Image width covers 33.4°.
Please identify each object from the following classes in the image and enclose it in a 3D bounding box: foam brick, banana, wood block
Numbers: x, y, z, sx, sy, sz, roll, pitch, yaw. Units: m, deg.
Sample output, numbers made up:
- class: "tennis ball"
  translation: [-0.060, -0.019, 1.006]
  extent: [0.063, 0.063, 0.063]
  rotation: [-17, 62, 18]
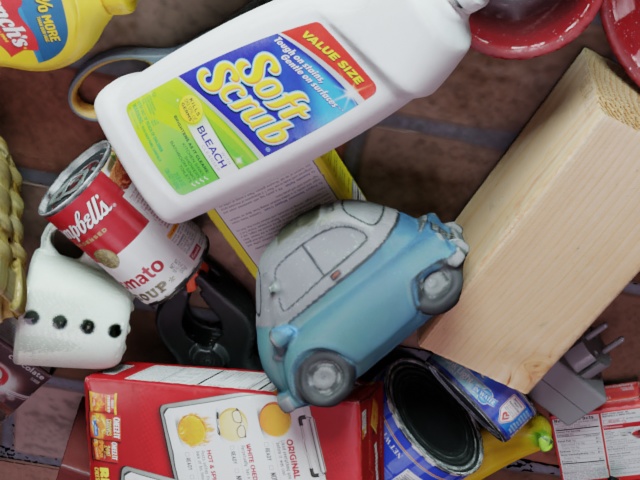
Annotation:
- class: "foam brick"
  translation: [-0.186, 0.181, 0.878]
  extent: [0.051, 0.078, 0.053]
  rotation: [18, 125, -10]
- class: "banana"
  translation: [0.119, 0.181, 0.861]
  extent: [0.198, 0.069, 0.037]
  rotation: [-41, 77, 37]
- class: "wood block"
  translation: [0.155, -0.008, 0.705]
  extent: [0.090, 0.090, 0.206]
  rotation: [24, 124, -12]

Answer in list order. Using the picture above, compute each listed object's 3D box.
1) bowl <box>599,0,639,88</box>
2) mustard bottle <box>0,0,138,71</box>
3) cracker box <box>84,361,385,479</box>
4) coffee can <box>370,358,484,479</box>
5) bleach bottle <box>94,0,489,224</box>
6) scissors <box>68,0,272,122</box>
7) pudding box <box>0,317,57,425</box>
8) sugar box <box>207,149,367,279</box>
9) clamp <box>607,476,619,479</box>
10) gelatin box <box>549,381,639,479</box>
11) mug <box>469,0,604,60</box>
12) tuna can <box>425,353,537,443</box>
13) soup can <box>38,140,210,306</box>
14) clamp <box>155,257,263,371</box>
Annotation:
- class: "bowl"
  translation: [0.242, -0.140, 0.599]
  extent: [0.162, 0.055, 0.162]
  rotation: [27, 140, 25]
- class: "mustard bottle"
  translation: [-0.190, -0.149, 0.653]
  extent: [0.192, 0.058, 0.096]
  rotation: [-6, 118, 9]
- class: "cracker box"
  translation: [-0.061, 0.179, 0.779]
  extent: [0.214, 0.072, 0.164]
  rotation: [2, 98, 20]
- class: "coffee can"
  translation: [0.042, 0.173, 0.836]
  extent: [0.102, 0.102, 0.140]
  rotation: [36, 121, -20]
- class: "bleach bottle"
  translation: [-0.014, -0.098, 0.604]
  extent: [0.251, 0.068, 0.102]
  rotation: [-26, 97, 36]
- class: "scissors"
  translation: [-0.069, -0.109, 0.698]
  extent: [0.202, 0.016, 0.096]
  rotation: [-17, 124, 17]
- class: "pudding box"
  translation: [-0.277, 0.090, 0.845]
  extent: [0.113, 0.039, 0.090]
  rotation: [38, 120, -21]
- class: "sugar box"
  translation: [-0.005, 0.001, 0.753]
  extent: [0.093, 0.048, 0.176]
  rotation: [-23, 124, 18]
- class: "clamp"
  translation: [0.203, 0.270, 0.926]
  extent: [0.165, 0.036, 0.210]
  rotation: [-7, 134, 26]
- class: "gelatin box"
  translation: [0.224, 0.155, 0.853]
  extent: [0.073, 0.030, 0.089]
  rotation: [-9, 125, 13]
- class: "mug"
  translation: [0.120, -0.167, 0.599]
  extent: [0.117, 0.081, 0.093]
  rotation: [-30, 118, 23]
- class: "tuna can"
  translation: [0.118, 0.109, 0.792]
  extent: [0.033, 0.086, 0.086]
  rotation: [-44, 116, -5]
- class: "soup can"
  translation: [-0.135, -0.011, 0.743]
  extent: [0.069, 0.068, 0.102]
  rotation: [-33, 118, 25]
- class: "clamp"
  translation: [-0.091, 0.088, 0.829]
  extent: [0.120, 0.039, 0.171]
  rotation: [-13, 119, 9]
